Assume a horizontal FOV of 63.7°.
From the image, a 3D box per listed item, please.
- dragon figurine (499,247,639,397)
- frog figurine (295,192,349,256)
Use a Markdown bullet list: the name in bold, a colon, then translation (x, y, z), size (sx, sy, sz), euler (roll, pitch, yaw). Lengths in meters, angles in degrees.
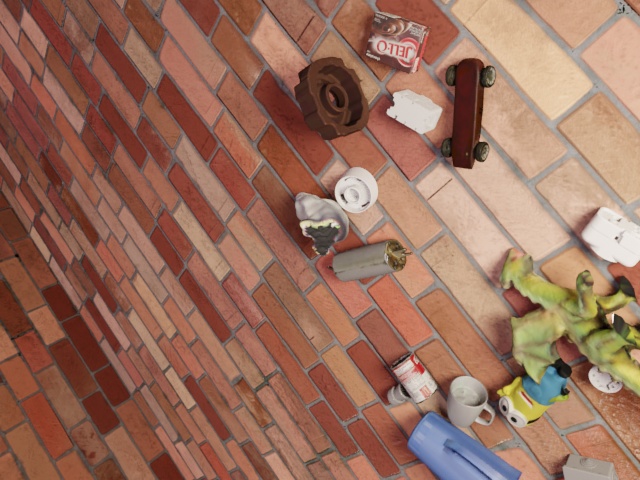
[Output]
- **dragon figurine**: translation (0.464, 0.189, 0.931), size (0.123, 0.415, 0.238), euler (-12, -19, -39)
- **frog figurine**: translation (0.004, -0.062, 1.240), size (0.136, 0.163, 0.121), euler (36, -62, -29)
